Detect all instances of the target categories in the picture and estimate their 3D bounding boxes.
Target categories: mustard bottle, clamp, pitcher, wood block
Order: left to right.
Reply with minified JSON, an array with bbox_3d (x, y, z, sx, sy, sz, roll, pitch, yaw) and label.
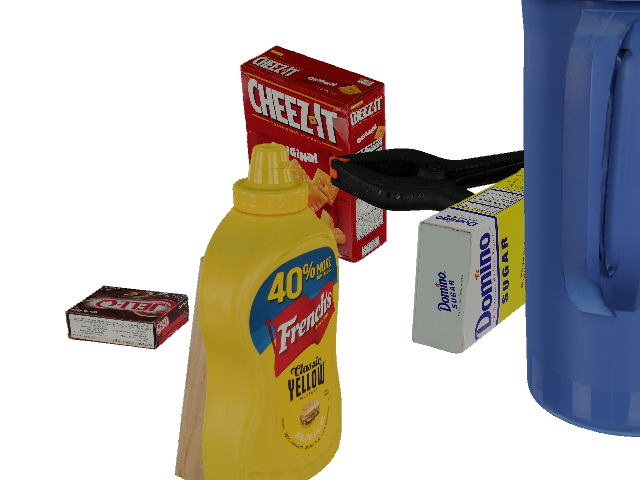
[{"bbox_3d":[-0.060,0.120,0.958,0.090,0.206,0.090,19,17,38],"label":"wood block"},{"bbox_3d":[-0.027,0.041,0.597,0.058,0.192,0.096,12,21,37],"label":"mustard bottle"},{"bbox_3d":[0.113,-0.057,1.001,0.210,0.036,0.164,12,32,21],"label":"clamp"},{"bbox_3d":[0.167,-0.018,0.575,0.149,0.243,0.145,-6,18,-15],"label":"pitcher"}]

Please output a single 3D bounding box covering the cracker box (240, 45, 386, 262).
[{"bbox_3d":[-0.008,-0.097,1.233,0.164,0.214,0.072,25,45,33],"label":"cracker box"}]

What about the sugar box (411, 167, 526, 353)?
[{"bbox_3d":[0.129,0.011,0.795,0.048,0.093,0.175,13,23,28],"label":"sugar box"}]

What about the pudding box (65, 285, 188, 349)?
[{"bbox_3d":[-0.219,0.087,1.217,0.114,0.039,0.090,3,17,17],"label":"pudding box"}]
